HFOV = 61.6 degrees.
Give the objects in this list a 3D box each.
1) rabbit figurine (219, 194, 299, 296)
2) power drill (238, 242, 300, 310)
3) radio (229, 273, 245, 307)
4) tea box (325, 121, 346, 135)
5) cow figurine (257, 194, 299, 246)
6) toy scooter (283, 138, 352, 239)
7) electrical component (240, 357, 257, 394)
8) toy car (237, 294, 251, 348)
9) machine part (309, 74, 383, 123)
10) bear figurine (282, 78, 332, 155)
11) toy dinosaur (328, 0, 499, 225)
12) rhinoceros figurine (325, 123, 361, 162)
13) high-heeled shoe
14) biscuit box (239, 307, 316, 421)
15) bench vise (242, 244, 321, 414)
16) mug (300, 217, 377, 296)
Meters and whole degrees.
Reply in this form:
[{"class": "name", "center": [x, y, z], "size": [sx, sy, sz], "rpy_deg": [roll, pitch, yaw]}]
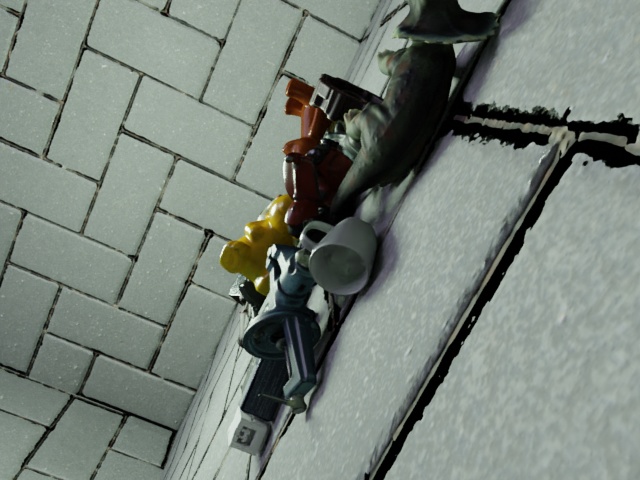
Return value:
[{"class": "rabbit figurine", "center": [-0.072, -0.008, 0.949], "size": [0.173, 0.122, 0.162], "rpy_deg": [-58, -5, 23]}, {"class": "power drill", "center": [-0.067, 0.058, 1.066], "size": [0.207, 0.086, 0.232], "rpy_deg": [-39, 13, 32]}, {"class": "radio", "center": [-0.124, 0.066, 1.371], "size": [0.131, 0.073, 0.229], "rpy_deg": [0, 55, 46]}, {"class": "tea box", "center": [0.050, -0.219, 1.248], "size": [0.169, 0.098, 0.068], "rpy_deg": [-64, 9, 1]}, {"class": "cow figurine", "center": [-0.069, -0.020, 1.193], "size": [0.127, 0.194, 0.085], "rpy_deg": [-34, 65, 20]}, {"class": "toy scooter", "center": [-0.008, -0.102, 0.851], "size": [0.184, 0.075, 0.135], "rpy_deg": [-53, -41, -37]}, {"class": "electrical component", "center": [-0.101, 0.243, 1.019], "size": [0.134, 0.058, 0.115], "rpy_deg": [-67, 11, -8]}, {"class": "toy car", "center": [-0.151, 0.140, 1.180], "size": [0.089, 0.053, 0.202], "rpy_deg": [119, 157, -48]}, {"class": "machine part", "center": [0.065, -0.271, 1.074], "size": [0.179, 0.179, 0.056], "rpy_deg": [-83, 16, -64]}, {"class": "bear figurine", "center": [-0.039, -0.228, 1.168], "size": [0.120, 0.132, 0.196], "rpy_deg": [108, -177, -77]}, {"class": "toy dinosaur", "center": [0.111, -0.174, 0.723], "size": [0.192, 0.131, 0.404], "rpy_deg": [-99, 28, -77]}, {"class": "rhinoceros figurine", "center": [0.062, -0.170, 0.999], "size": [0.073, 0.112, 0.190], "rpy_deg": [-69, 17, -8]}, {"class": "high-heeled shoe", "center": [-0.002, -0.003, 0.984], "size": [0.249, 0.086, 0.145], "rpy_deg": [-57, 13, -26]}, {"class": "biscuit box", "center": [-0.074, 0.206, 0.938], "size": [0.202, 0.063, 0.059], "rpy_deg": [-67, 8, -12]}, {"class": "bench vise", "center": [-0.039, 0.129, 0.792], "size": [0.223, 0.129, 0.241], "rpy_deg": [-49, 37, 32]}, {"class": "mug", "center": [0.028, 0.010, 0.743], "size": [0.080, 0.110, 0.107], "rpy_deg": [-66, -6, 33]}]
